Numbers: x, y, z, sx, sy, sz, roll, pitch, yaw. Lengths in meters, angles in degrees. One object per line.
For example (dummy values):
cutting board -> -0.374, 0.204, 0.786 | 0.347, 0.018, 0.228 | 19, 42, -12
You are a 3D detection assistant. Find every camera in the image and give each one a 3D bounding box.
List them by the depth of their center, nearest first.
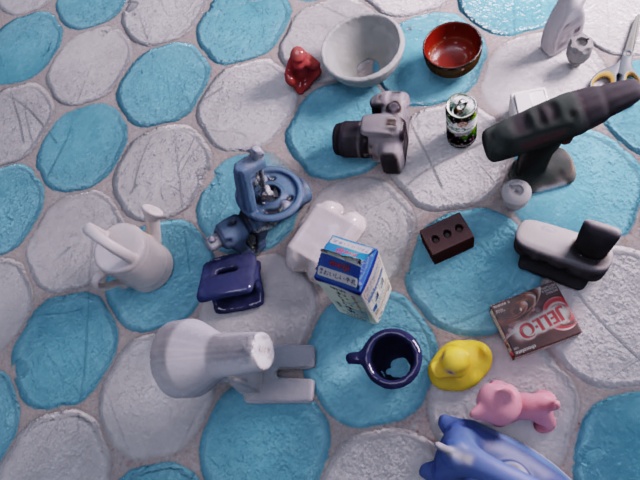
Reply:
camera -> 0.095, -0.207, 1.065 | 0.136, 0.101, 0.143 | 3, 69, 15

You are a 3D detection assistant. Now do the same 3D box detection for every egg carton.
egg carton -> 0.009, 0.004, 1.018 | 0.107, 0.069, 0.150 | 28, 77, 22

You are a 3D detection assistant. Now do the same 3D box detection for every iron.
iron -> 0.269, 0.331, 0.781 | 0.257, 0.142, 0.119 | 19, 74, 20

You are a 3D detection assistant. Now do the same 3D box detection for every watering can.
watering can -> -0.350, 0.013, 1.034 | 0.100, 0.194, 0.173 | 12, 72, 18

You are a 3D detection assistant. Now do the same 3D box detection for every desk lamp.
desk lamp -> -0.128, 0.191, 0.896 | 0.203, 0.214, 0.118 | -4, 67, 12

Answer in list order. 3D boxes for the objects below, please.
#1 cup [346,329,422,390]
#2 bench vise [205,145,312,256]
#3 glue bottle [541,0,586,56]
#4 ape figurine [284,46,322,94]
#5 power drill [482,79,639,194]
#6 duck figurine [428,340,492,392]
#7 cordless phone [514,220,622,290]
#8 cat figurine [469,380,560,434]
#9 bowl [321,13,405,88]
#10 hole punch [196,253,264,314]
cup -> 0.105, 0.194, 0.903 | 0.117, 0.095, 0.091 | -4, 68, 13
bench vise -> -0.113, -0.059, 0.990 | 0.121, 0.220, 0.207 | 28, 78, 23
glue bottle -> 0.441, -0.409, 1.021 | 0.078, 0.173, 0.037 | -32, 64, 0
ape figurine -> -0.039, -0.355, 1.163 | 0.077, 0.092, 0.076 | -7, 67, 11
power drill -> 0.375, -0.160, 0.917 | 0.229, 0.209, 0.075 | -16, 65, 7
duck figurine -> 0.215, 0.188, 0.883 | 0.104, 0.086, 0.077 | -25, 65, 3
cordless phone -> 0.374, -0.005, 0.867 | 0.147, 0.185, 0.094 | 18, 74, 20
cat figurine -> 0.281, 0.238, 0.829 | 0.127, 0.118, 0.067 | 0, 68, 14
bowl -> 0.089, -0.365, 1.145 | 0.167, 0.075, 0.167 | -5, 67, 12
hole punch -> -0.162, 0.071, 1.021 | 0.108, 0.091, 0.101 | -12, 66, 9
